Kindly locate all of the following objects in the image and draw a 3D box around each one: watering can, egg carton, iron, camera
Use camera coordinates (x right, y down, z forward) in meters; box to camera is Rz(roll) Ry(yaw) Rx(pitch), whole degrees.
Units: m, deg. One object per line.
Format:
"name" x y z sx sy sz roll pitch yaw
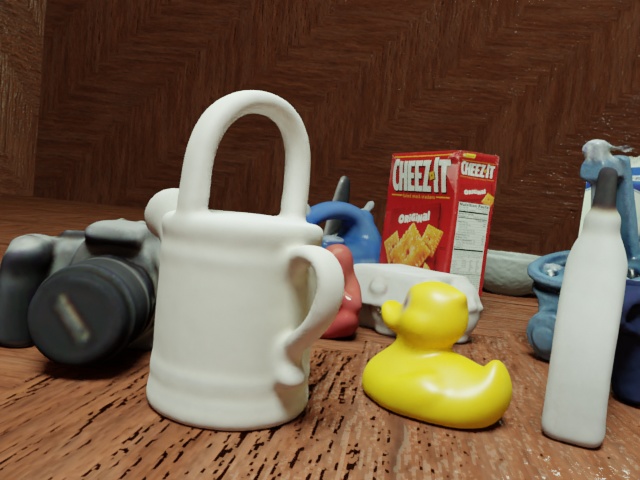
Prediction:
"watering can" -0.055 0.005 0.359 0.172 0.194 0.101 8 4 22
"egg carton" 0.092 0.066 0.618 0.108 0.069 0.149 3 5 -42
"iron" 0.008 0.003 0.875 0.118 0.141 0.259 9 5 39
"camera" -0.173 0.035 0.424 0.143 0.101 0.137 6 4 -4

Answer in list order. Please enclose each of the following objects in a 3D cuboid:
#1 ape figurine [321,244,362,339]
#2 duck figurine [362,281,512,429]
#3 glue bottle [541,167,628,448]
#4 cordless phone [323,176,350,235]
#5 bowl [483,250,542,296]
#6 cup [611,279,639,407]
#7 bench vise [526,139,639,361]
"ape figurine" 0.011 0.049 0.566 0.076 0.092 0.077 2 5 -43
"duck figurine" 0.080 0.072 0.388 0.104 0.086 0.078 10 5 42
"glue bottle" 0.176 0.039 0.373 0.037 0.173 0.078 8 4 26
"cordless phone" 0.027 -0.030 1.074 0.094 0.185 0.147 6 4 -1
"bowl" 0.342 0.061 1.046 0.167 0.075 0.167 6 4 0
"cup" 0.252 0.082 0.439 0.118 0.095 0.091 3 5 -36
"bench vise" 0.296 0.013 0.602 0.121 0.220 0.208 9 5 37
